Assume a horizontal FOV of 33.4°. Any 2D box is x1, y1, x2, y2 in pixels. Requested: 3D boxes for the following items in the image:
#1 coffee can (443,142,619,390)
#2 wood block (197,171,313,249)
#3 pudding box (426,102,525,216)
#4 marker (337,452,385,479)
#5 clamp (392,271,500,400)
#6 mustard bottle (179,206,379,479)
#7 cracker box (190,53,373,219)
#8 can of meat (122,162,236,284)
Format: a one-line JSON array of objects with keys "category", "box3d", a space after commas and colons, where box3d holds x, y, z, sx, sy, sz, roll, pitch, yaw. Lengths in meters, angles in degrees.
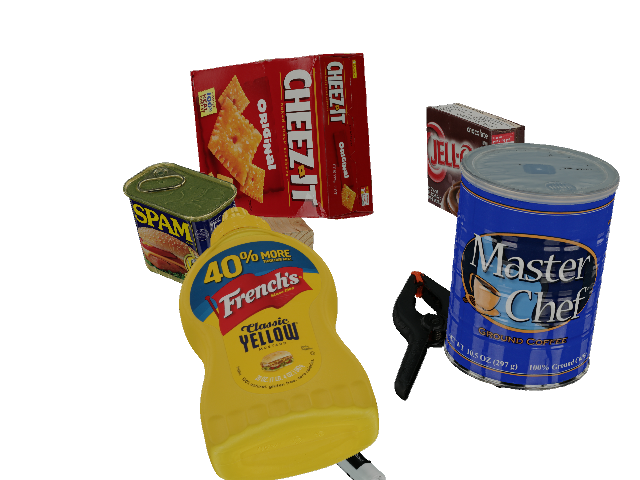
[{"category": "coffee can", "box3d": [0.141, 0.015, 0.727, 0.103, 0.140, 0.103, 2, 23, -1]}, {"category": "wood block", "box3d": [-0.089, -0.012, 1.349, 0.090, 0.090, 0.206, -6, 28, -22]}, {"category": "pudding box", "box3d": [0.133, -0.066, 0.925, 0.039, 0.090, 0.114, -12, 21, -22]}, {"category": "marker", "box3d": [0.006, 0.153, 0.820, 0.020, 0.020, 0.121, 0, 25, -40]}, {"category": "clamp", "box3d": [0.134, 0.102, 1.159, 0.120, 0.171, 0.039, 4, -44, -7]}, {"category": "mustard bottle", "box3d": [-0.034, 0.048, 0.642, 0.096, 0.058, 0.192, -14, 45, -5]}, {"category": "cracker box", "box3d": [-0.046, -0.107, 1.128, 0.071, 0.164, 0.214, -11, 10, -41]}, {"category": "can of meat", "box3d": [-0.115, -0.010, 0.922, 0.102, 0.084, 0.057, 20, 43, 33]}]
